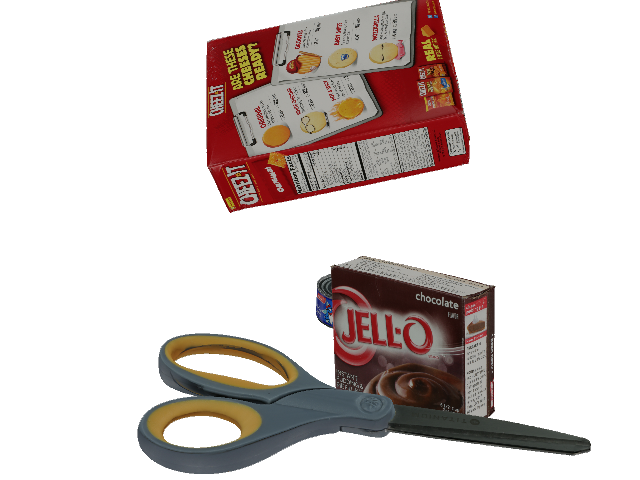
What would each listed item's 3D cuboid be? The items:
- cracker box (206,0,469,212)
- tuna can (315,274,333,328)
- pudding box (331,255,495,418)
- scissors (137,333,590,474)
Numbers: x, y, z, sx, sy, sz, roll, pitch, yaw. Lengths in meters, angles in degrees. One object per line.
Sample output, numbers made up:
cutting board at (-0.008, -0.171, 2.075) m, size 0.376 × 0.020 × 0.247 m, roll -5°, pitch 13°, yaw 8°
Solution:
cracker box at (0.012, -0.120, 0.927) m, size 0.214 × 0.164 × 0.072 m, roll -12°, pitch -41°, yaw 8°
tuna can at (0.038, 0.059, 1.025) m, size 0.086 × 0.034 × 0.086 m, roll 3°, pitch 18°, yaw -1°
pudding box at (0.058, 0.064, 0.691) m, size 0.114 × 0.090 × 0.039 m, roll 11°, pitch 21°, yaw 41°
scissors at (0.008, 0.086, 0.468) m, size 0.202 × 0.016 × 0.096 m, roll 15°, pitch 34°, yaw 22°
